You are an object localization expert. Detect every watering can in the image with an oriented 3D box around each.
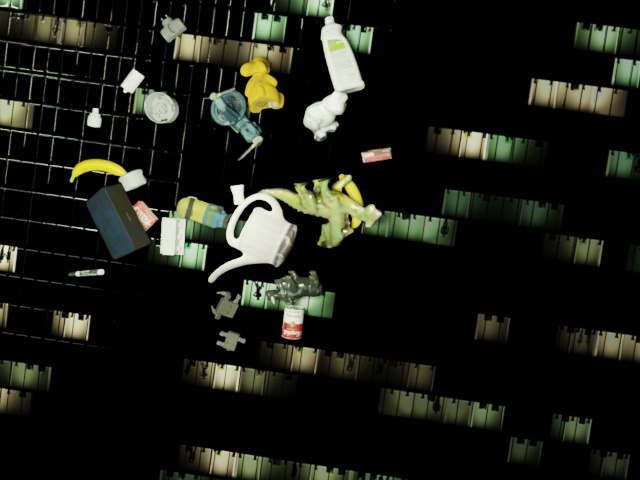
[{"bbox_3d":[-0.213,0.020,1.703,0.104,0.224,0.347,-24,-41,-88],"label":"watering can"}]

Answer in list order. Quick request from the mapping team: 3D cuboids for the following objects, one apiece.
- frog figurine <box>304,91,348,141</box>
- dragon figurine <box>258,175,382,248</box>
[{"bbox_3d":[0.017,-0.418,1.652,0.124,0.138,0.155,52,148,27],"label":"frog figurine"},{"bbox_3d":[0.005,-0.085,1.696,0.123,0.409,0.241,-34,-66,-65],"label":"dragon figurine"}]
